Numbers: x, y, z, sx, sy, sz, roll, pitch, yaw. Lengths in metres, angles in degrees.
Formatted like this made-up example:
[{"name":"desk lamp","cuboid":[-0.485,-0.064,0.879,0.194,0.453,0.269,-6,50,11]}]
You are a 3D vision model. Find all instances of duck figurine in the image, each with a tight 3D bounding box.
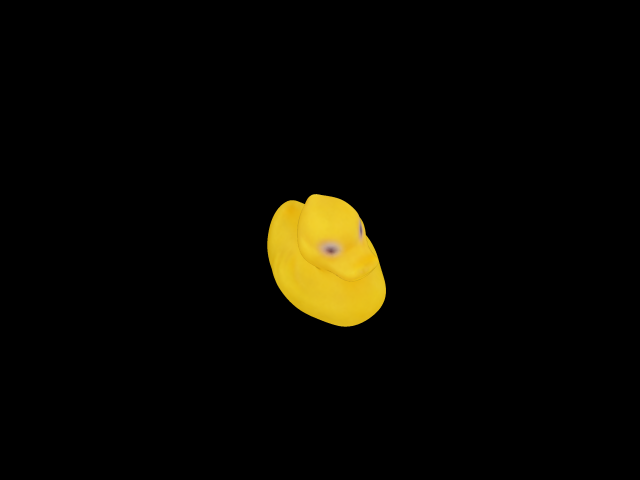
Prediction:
[{"name":"duck figurine","cuboid":[0.004,0.001,0.400,0.078,0.086,0.104,-33,62,-20]}]
